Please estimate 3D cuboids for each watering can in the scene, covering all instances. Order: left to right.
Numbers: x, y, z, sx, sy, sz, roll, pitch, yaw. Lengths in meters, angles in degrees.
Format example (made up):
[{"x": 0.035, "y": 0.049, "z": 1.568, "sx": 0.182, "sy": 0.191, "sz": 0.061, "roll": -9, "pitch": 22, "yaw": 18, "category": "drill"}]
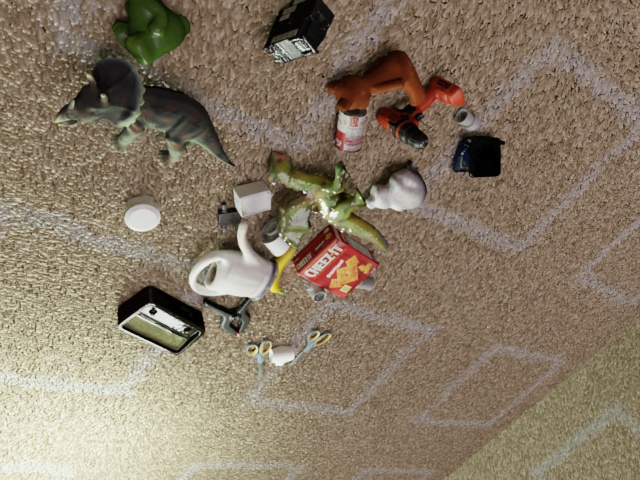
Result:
[{"x": -0.208, "y": 0.069, "z": 1.382, "sx": 0.223, "sy": 0.106, "sz": 0.342, "roll": 17, "pitch": 138, "yaw": -33, "category": "watering can"}]

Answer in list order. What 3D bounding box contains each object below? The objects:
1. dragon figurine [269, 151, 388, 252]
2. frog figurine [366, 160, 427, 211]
[{"x": 0.004, "y": -0.067, "z": 1.333, "sx": 0.243, "sy": 0.124, "sz": 0.404, "roll": -31, "pitch": 115, "yaw": 1, "category": "dragon figurine"}, {"x": 0.207, "y": -0.126, "z": 1.411, "sx": 0.160, "sy": 0.124, "sz": 0.134, "roll": -29, "pitch": 156, "yaw": -13, "category": "frog figurine"}]
